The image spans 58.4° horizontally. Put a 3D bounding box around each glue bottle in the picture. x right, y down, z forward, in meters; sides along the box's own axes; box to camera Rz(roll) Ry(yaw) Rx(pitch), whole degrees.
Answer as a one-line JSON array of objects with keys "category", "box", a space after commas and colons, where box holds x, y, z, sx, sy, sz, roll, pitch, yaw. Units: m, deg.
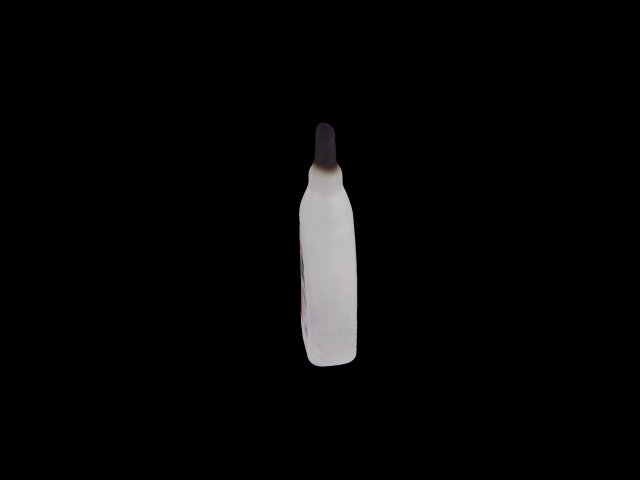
[{"category": "glue bottle", "box": [0.004, 0.001, 0.400, 0.037, 0.173, 0.078, -6, 32, -9]}]
